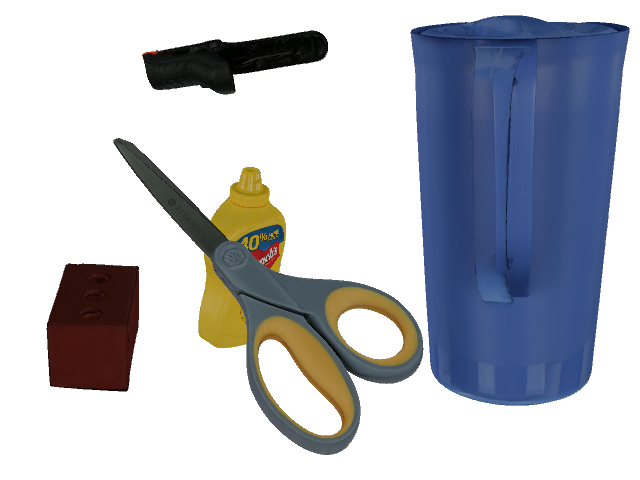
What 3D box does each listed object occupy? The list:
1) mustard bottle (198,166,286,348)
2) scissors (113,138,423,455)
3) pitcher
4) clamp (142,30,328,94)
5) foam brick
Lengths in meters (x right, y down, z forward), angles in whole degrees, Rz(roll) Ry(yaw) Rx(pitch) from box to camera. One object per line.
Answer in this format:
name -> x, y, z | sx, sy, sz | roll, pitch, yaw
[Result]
mustard bottle -> -0.079, 0.014, 1.121 | 0.096, 0.192, 0.058 | -18, 34, -40
scissors -> -0.023, 0.011, 0.532 | 0.096, 0.202, 0.016 | -19, -28, -19
pitcher -> 0.122, -0.019, 0.683 | 0.149, 0.243, 0.145 | -10, 17, -27
clamp -> -0.079, -0.148, 0.881 | 0.120, 0.039, 0.172 | -18, 21, -35
foam brick -> -0.152, 0.057, 0.720 | 0.053, 0.051, 0.078 | 3, 29, -6
